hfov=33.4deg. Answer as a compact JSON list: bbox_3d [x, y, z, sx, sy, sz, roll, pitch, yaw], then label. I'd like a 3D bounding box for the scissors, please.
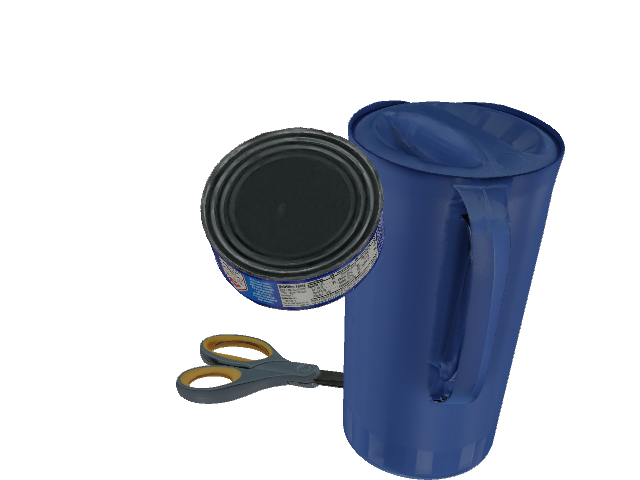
[{"bbox_3d":[-0.028,0.111,0.817,0.202,0.016,0.096,13,32,39],"label":"scissors"}]

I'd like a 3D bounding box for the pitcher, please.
[{"bbox_3d":[0.077,0.040,0.699,0.145,0.243,0.149,22,32,31],"label":"pitcher"}]

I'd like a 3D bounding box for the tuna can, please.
[{"bbox_3d":[-0.012,-0.010,0.509,0.086,0.086,0.034,0,-32,7],"label":"tuna can"}]
